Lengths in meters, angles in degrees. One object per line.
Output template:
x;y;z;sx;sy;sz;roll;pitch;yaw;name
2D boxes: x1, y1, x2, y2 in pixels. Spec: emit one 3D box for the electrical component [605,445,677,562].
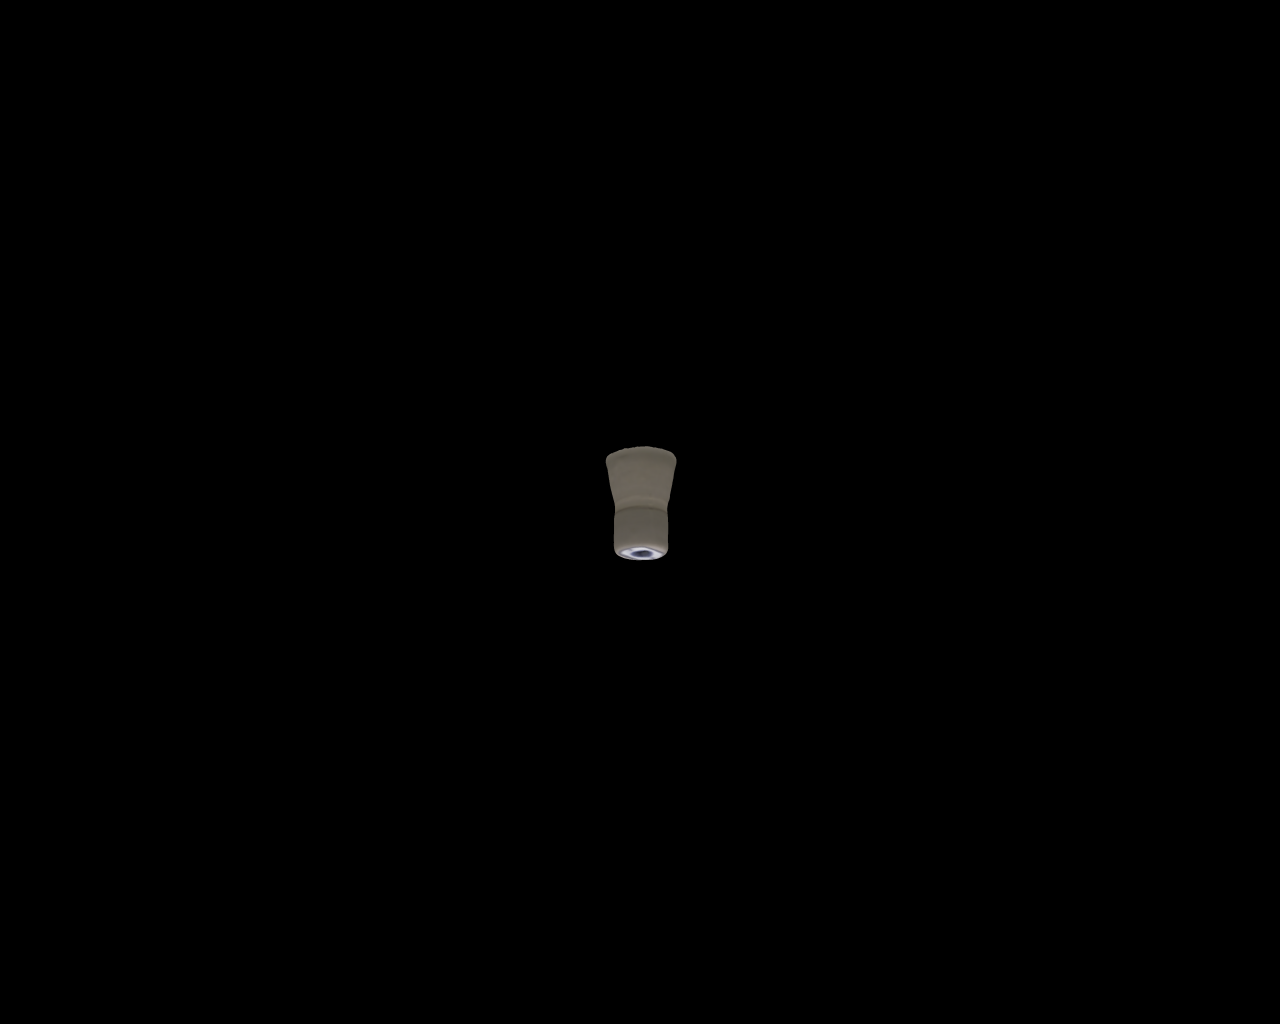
0.001;-0.003;0.650;0.044;0.065;0.044;0;-19;0;electrical component
